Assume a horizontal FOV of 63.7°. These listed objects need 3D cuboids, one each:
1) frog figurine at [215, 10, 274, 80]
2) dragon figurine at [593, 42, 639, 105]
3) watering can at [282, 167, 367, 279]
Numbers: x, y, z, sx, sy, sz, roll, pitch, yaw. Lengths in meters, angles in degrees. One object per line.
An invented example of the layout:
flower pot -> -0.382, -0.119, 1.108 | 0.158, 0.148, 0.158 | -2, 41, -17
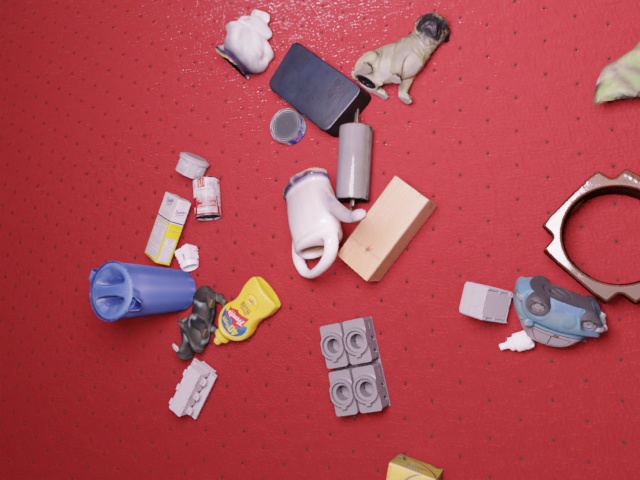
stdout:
frog figurine -> -0.170, -0.500, 1.293 | 0.137, 0.123, 0.159 | 39, 92, -9
dragon figurine -> 0.598, -0.238, 0.879 | 0.245, 0.120, 0.412 | 27, 85, 37
watering can -> 0.003, -0.054, 1.082 | 0.341, 0.104, 0.228 | 130, 134, -56
